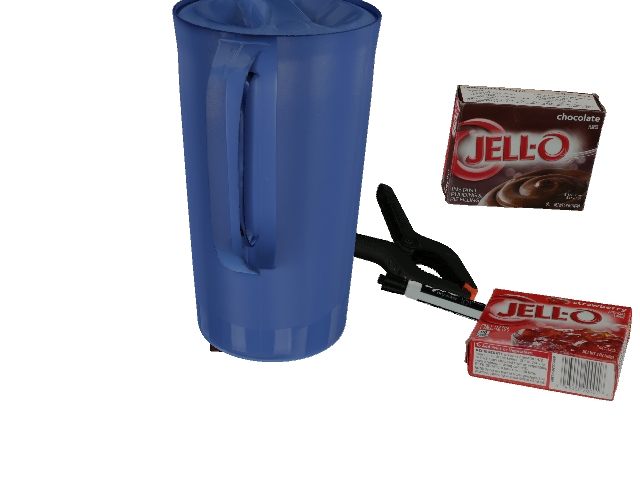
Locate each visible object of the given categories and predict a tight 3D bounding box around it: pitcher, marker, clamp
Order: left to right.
[{"bbox_3d":[-0.035,-0.039,0.718,0.149,0.243,0.145,-13,28,-29],"label":"pitcher"},{"bbox_3d":[0.088,0.015,1.244,0.164,0.036,0.210,-22,52,-39],"label":"clamp"},{"bbox_3d":[0.113,0.056,1.028,0.121,0.020,0.020,19,1,3],"label":"marker"}]

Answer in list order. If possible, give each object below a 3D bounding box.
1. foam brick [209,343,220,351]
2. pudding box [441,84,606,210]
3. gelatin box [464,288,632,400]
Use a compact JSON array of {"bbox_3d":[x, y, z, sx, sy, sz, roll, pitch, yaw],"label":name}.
[{"bbox_3d":[-0.065,0.051,0.906,0.053,0.078,0.051,5,14,-6],"label":"foam brick"},{"bbox_3d":[0.156,-0.072,0.833,0.113,0.090,0.039,2,35,-3],"label":"pudding box"},{"bbox_3d":[0.140,0.061,0.653,0.089,0.030,0.073,8,25,20],"label":"gelatin box"}]
